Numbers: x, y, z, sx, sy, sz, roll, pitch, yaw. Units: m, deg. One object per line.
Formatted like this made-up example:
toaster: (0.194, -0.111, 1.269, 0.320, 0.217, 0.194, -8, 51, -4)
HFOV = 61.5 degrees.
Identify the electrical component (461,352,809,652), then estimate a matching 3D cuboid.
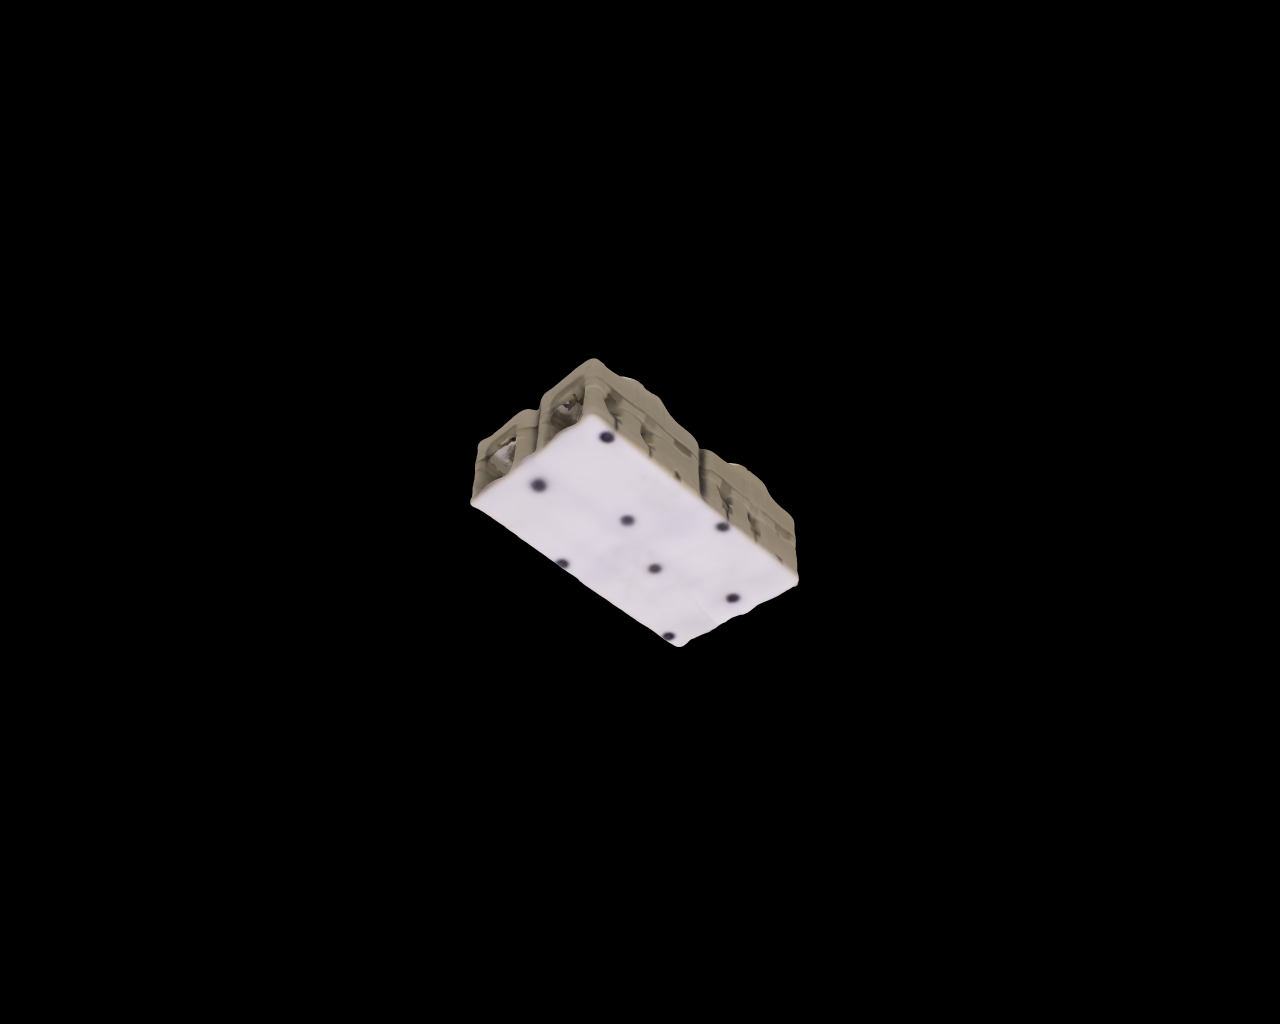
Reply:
electrical component: (0.001, -0.003, 0.650, 0.105, 0.060, 0.186, -33, -54, 29)
